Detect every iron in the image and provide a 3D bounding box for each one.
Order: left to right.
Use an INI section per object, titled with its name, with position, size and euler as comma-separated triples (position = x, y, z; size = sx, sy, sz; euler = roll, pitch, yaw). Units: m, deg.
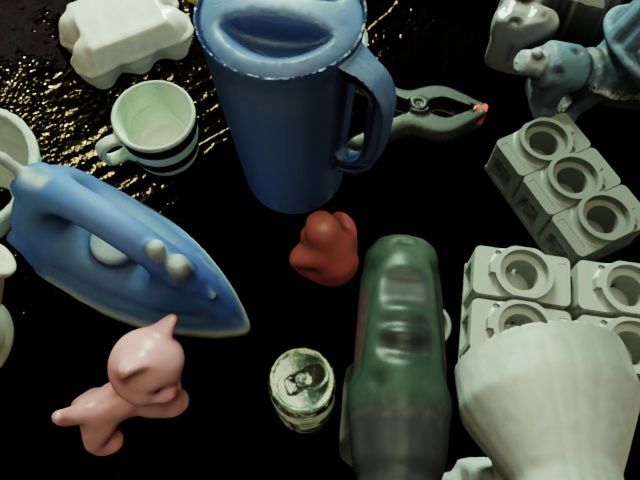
[iron]
position = -0.182, 0.004, 0.534
size = 0.258, 0.141, 0.119
euler = 26, 68, 12

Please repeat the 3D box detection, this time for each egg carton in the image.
[egg carton]
position = -0.235, -0.252, 0.696
size = 0.150, 0.069, 0.107
euler = -28, 67, -12

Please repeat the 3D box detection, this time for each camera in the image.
[camera]
position = 0.283, -0.276, 0.686
size = 0.136, 0.101, 0.143
euler = 18, 66, 9

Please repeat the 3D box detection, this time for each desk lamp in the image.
[desk lamp]
position = 0.155, 0.182, 0.407
size = 0.118, 0.213, 0.203
euler = 0, 64, 1

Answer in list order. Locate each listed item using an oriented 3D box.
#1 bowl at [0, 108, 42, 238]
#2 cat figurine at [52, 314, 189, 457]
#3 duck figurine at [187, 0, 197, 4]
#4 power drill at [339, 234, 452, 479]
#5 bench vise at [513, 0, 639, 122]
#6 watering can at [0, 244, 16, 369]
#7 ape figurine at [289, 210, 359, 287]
[bowl]
position = -0.364, -0.055, 0.600
size = 0.167, 0.075, 0.167
euler = 0, 65, 0
[cat figurine]
position = -0.165, 0.123, 0.490
size = 0.128, 0.118, 0.067
euler = -31, 68, -13
[duck figurine]
position = -0.145, -0.357, 0.736
size = 0.104, 0.086, 0.077
euler = 10, 65, 5
[power drill]
position = 0.055, 0.123, 0.438
size = 0.075, 0.208, 0.229
euler = 4, 65, 3
[bench vise]
position = 0.318, -0.197, 0.582
size = 0.207, 0.220, 0.121
euler = -22, 66, -9
[watering can]
position = -0.347, 0.056, 0.482
size = 0.100, 0.194, 0.173
euler = 36, 70, 16
[ape figurine]
position = 0.005, 0.002, 0.561
size = 0.078, 0.092, 0.076
euler = -22, 66, -10
